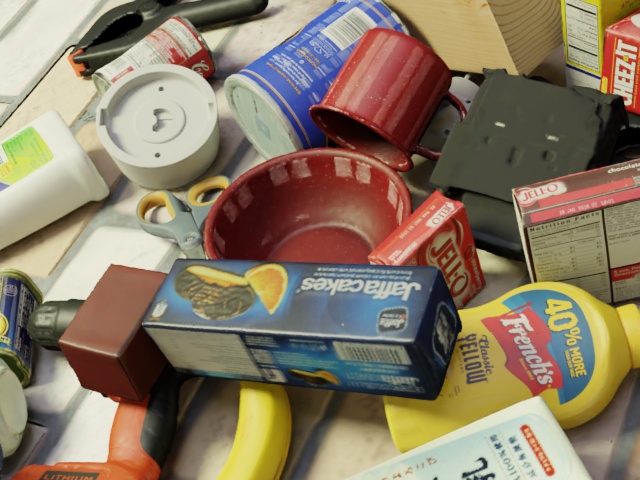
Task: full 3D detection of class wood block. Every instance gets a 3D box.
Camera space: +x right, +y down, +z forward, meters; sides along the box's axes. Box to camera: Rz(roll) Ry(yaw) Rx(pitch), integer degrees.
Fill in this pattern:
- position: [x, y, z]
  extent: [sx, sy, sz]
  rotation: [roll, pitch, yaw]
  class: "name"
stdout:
- position: [0.113, -0.208, 0.915]
  extent: [0.090, 0.090, 0.206]
  rotation: [-41, 31, -19]
  class: "wood block"

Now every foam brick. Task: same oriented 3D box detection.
- position: [-0.135, 0.064, 0.742]
  extent: [0.051, 0.053, 0.078]
  rotation: [8, 47, 22]
  class: "foam brick"

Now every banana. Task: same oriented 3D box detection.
- position: [-0.064, 0.160, 0.708]
  extent: [0.070, 0.037, 0.197]
  rotation: [11, 57, 19]
  class: "banana"

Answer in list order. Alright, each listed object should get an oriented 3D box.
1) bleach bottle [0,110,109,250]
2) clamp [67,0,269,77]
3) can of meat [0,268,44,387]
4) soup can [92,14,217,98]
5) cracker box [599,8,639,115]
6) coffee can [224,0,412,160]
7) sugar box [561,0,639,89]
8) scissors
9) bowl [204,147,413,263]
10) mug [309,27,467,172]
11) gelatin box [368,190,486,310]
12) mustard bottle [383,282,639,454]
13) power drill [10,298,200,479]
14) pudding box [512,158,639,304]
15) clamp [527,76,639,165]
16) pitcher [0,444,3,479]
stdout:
- position: [-0.321, -0.016, 0.960]
  extent: [0.250, 0.068, 0.103]
  rotation: [-34, 46, -8]
  class: "bleach bottle"
- position: [-0.175, -0.242, 1.134]
  extent: [0.210, 0.036, 0.165]
  rotation: [-29, 45, -7]
  class: "clamp"
- position: [-0.278, 0.079, 0.857]
  extent: [0.102, 0.057, 0.084]
  rotation: [-15, 47, 8]
  class: "can of meat"
- position: [-0.160, -0.162, 1.031]
  extent: [0.102, 0.068, 0.069]
  rotation: [-39, 47, -16]
  class: "soup can"
- position: [0.342, -0.131, 0.782]
  extent: [0.164, 0.072, 0.214]
  rotation: [-32, 44, -32]
  class: "cracker box"
- position: [0.003, -0.135, 0.918]
  extent: [0.140, 0.103, 0.103]
  rotation: [-38, 47, -16]
  class: "coffee can"
- position: [0.231, -0.191, 0.832]
  extent: [0.093, 0.176, 0.048]
  rotation: [-43, 49, -20]
  class: "sugar box"
- position: [-0.090, -0.008, 0.868]
  extent: [0.096, 0.016, 0.202]
  rotation: [-29, 32, -18]
  class: "scissors"
- position: [-0.005, 0.001, 0.822]
  extent: [0.162, 0.055, 0.162]
  rotation: [-8, 44, 8]
  class: "bowl"
- position: [0.061, -0.106, 0.835]
  extent: [0.117, 0.093, 0.081]
  rotation: [28, 80, 11]
  class: "mug"
- position: [0.077, 0.022, 0.751]
  extent: [0.073, 0.089, 0.030]
  rotation: [-42, 48, -19]
  class: "gelatin box"
- position: [0.135, 0.078, 0.695]
  extent: [0.192, 0.058, 0.096]
  rotation: [-14, 61, 7]
  class: "mustard bottle"
- position: [-0.157, 0.117, 0.773]
  extent: [0.185, 0.057, 0.187]
  rotation: [-1, 48, 20]
  class: "power drill"
- position: [0.182, 0.001, 0.714]
  extent: [0.090, 0.113, 0.039]
  rotation: [-12, 49, 10]
  class: "pudding box"
- position: [0.214, -0.080, 0.830]
  extent: [0.172, 0.039, 0.120]
  rotation: [6, 62, 24]
  class: "clamp"
- position: [-0.259, 0.226, 0.653]
  extent: [0.145, 0.149, 0.243]
  rotation: [-19, 48, 3]
  class: "pitcher"
